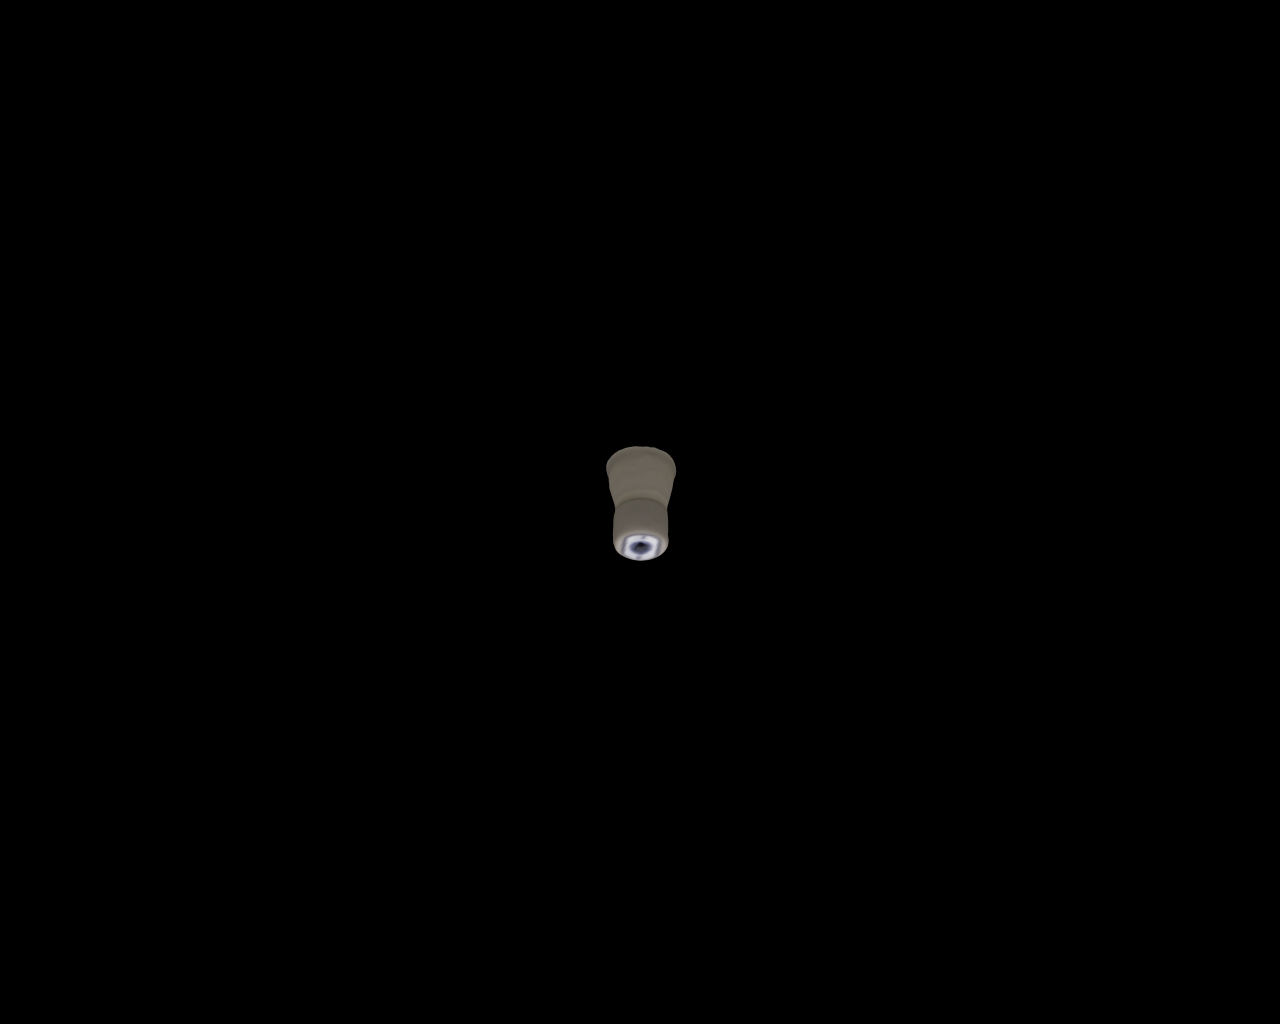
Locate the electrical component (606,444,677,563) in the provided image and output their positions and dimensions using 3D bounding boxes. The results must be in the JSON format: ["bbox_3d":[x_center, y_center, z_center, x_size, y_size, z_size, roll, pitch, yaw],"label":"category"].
[{"bbox_3d":[0.001,-0.003,0.650,0.044,0.065,0.044,0,-37,0],"label":"electrical component"}]
